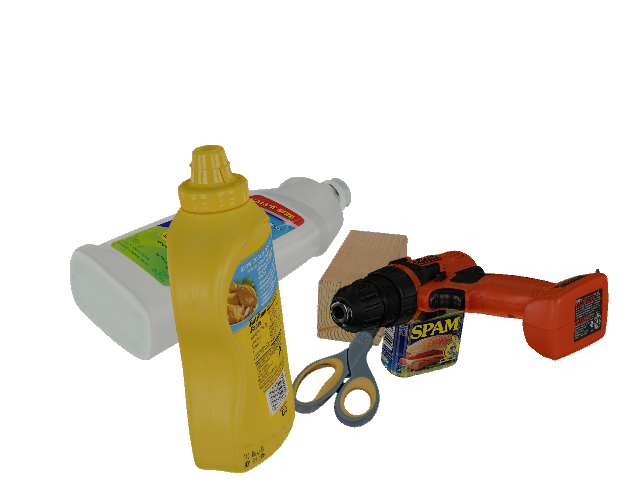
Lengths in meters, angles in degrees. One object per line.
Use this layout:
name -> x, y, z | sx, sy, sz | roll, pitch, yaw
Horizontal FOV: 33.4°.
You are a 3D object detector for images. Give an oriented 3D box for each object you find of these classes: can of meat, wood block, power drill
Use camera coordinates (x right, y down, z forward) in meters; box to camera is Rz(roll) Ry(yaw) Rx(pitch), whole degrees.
can of meat -> 0.125, 0.114, 1.307 | 0.101, 0.084, 0.057 | -9, 30, -25
wood block -> 0.063, 0.064, 1.536 | 0.091, 0.090, 0.206 | 7, 22, 12
power drill -> 0.125, 0.050, 0.877 | 0.188, 0.057, 0.184 | 10, 17, 39

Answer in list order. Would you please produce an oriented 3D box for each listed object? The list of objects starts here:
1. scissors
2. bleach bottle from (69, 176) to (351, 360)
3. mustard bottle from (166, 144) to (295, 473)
scissors -> 0.053, 0.118, 1.088 | 0.096, 0.016, 0.201 | 34, 53, 28
bleach bottle -> -0.074, 0.002, 0.878 | 0.103, 0.068, 0.250 | 36, 46, 28
mustard bottle -> -0.056, 0.036, 0.647 | 0.058, 0.192, 0.096 | 2, 21, 20
